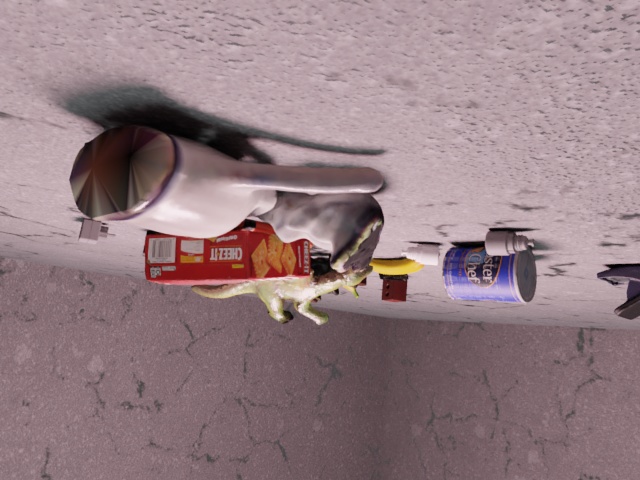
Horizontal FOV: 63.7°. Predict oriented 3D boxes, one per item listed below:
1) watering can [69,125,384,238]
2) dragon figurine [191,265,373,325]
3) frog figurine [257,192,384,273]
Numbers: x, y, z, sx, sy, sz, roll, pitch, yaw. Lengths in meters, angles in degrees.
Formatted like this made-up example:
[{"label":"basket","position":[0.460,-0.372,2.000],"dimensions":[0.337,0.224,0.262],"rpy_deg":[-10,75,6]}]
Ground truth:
[{"label":"watering can","position":[-0.123,-0.064,0.584],"dimensions":[0.346,0.105,0.223],"rpy_deg":[-9,167,30]},{"label":"dragon figurine","position":[-0.095,0.075,1.080],"dimensions":[0.410,0.125,0.237],"rpy_deg":[2,146,3]},{"label":"frog figurine","position":[0.002,-0.035,0.697],"dimensions":[0.161,0.120,0.139],"rpy_deg":[37,-149,21]}]
